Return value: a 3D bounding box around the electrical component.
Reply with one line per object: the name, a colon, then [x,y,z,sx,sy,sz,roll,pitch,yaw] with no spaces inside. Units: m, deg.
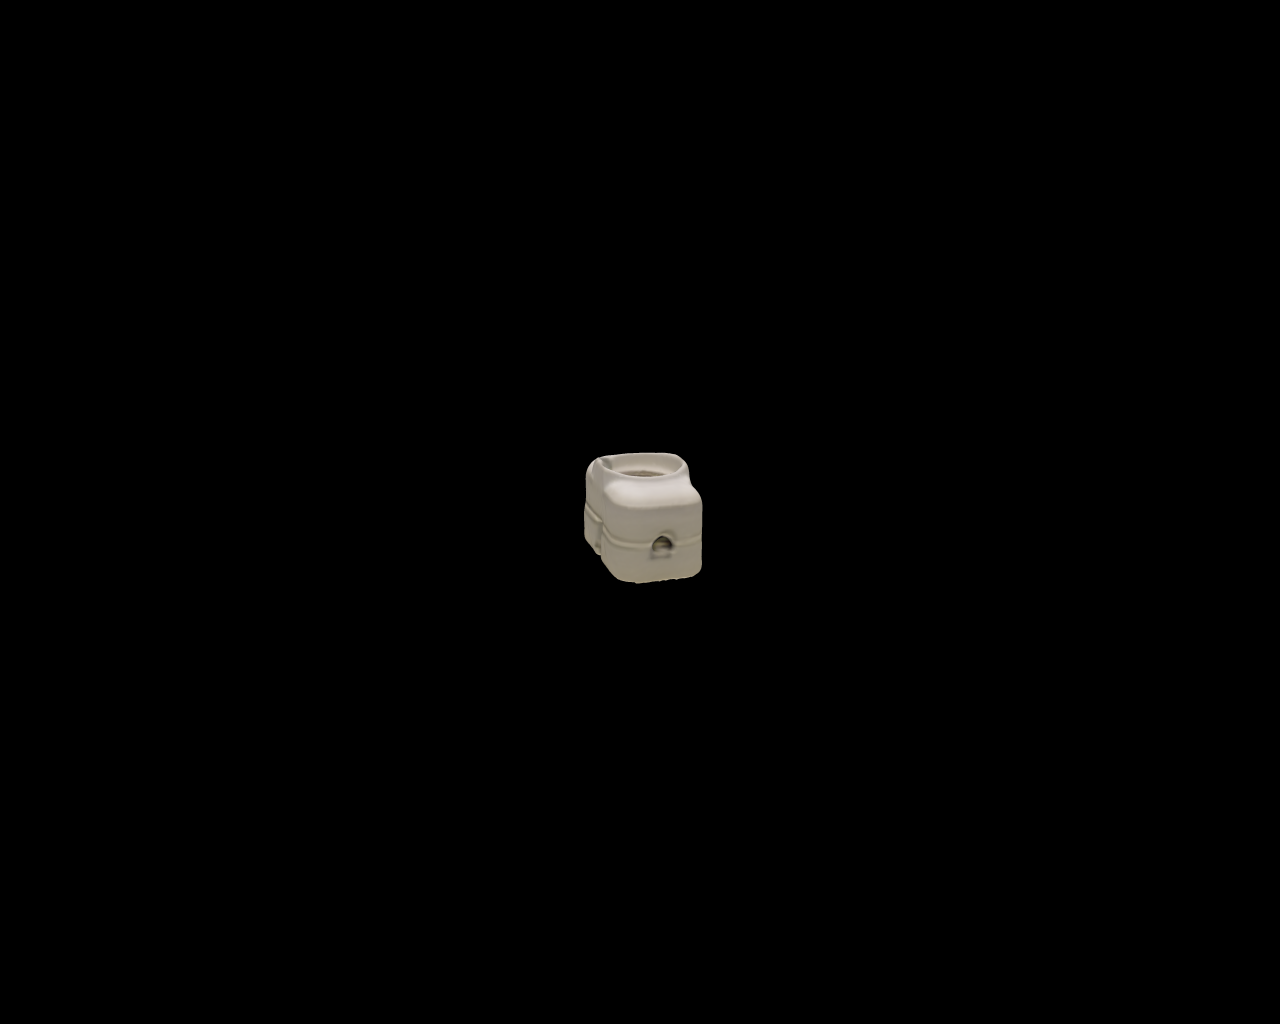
electrical component: [0.001,-0.003,0.650,0.054,0.059,0.095,-5,19,-15]
